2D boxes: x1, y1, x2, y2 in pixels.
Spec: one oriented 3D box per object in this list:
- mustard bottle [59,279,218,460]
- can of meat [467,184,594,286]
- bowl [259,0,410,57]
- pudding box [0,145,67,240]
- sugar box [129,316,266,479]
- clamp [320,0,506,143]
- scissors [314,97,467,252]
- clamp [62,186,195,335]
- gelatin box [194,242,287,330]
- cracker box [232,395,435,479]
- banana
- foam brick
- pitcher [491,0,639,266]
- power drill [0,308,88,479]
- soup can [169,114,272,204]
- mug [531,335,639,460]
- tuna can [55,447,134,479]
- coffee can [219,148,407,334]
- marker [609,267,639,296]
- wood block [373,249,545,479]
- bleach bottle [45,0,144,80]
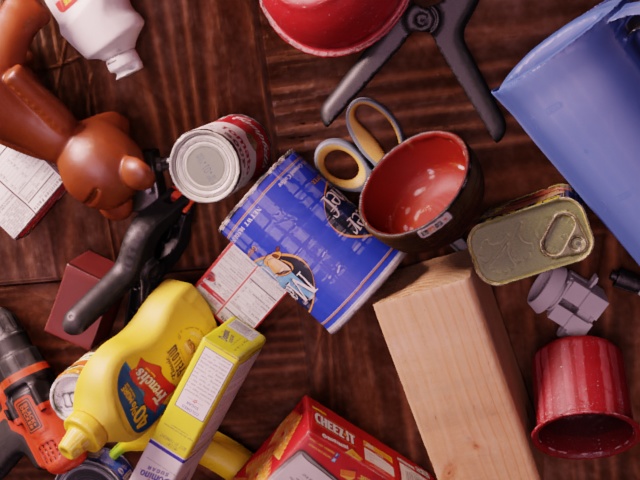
[{"bbox_3d":[-0.171,0.128,0.986,0.058,0.191,0.096,13,134,32],"label":"mustard bottle"},{"bbox_3d":[0.185,-0.007,0.931,0.102,0.083,0.057,-19,98,17],"label":"can of meat"},{"bbox_3d":[0.002,-0.240,0.909,0.162,0.055,0.162,1,93,28],"label":"bowl"},{"bbox_3d":[-0.307,-0.070,1.055,0.113,0.039,0.090,44,107,-2],"label":"pudding box"},{"bbox_3d":[-0.117,0.163,1.000,0.048,0.093,0.176,33,104,7],"label":"sugar box"},{"bbox_3d":[0.079,-0.187,0.933,0.164,0.036,0.210,-1,101,5],"label":"clamp"},{"bbox_3d":[0.068,-0.034,0.986,0.096,0.016,0.202,-27,95,15],"label":"scissors"},{"bbox_3d":[-0.176,0.027,1.008,0.039,0.120,0.171,27,98,20],"label":"clamp"},{"bbox_3d":[-0.072,0.043,1.032,0.073,0.030,0.089,41,110,0],"label":"gelatin box"},{"bbox_3d":[-0.012,0.277,1.035,0.164,0.072,0.214,34,110,-16],"label":"cracker box"},{"bbox_3d":[-0.118,0.220,1.085,0.198,0.037,0.070,18,126,10],"label":"banana"},{"bbox_3d":[-0.230,0.060,1.062,0.053,0.051,0.078,25,108,5],"label":"foam brick"},{"bbox_3d":[0.268,-0.074,0.868,0.145,0.149,0.243,-38,96,12],"label":"pitcher"},{"bbox_3d":[-0.347,0.186,1.109,0.188,0.057,0.184,-33,79,22],"label":"power drill"},{"bbox_3d":[-0.089,-0.075,0.969,0.068,0.102,0.068,3,104,12],"label":"soup can"},{"bbox_3d":[0.230,0.145,0.951,0.093,0.081,0.117,5,144,-2],"label":"mug"},{"bbox_3d":[-0.236,0.263,1.121,0.086,0.033,0.086,3,104,12],"label":"tuna can"},{"bbox_3d":[-0.006,0.001,0.968,0.140,0.102,0.103,42,109,0],"label":"coffee can"},{"bbox_3d":[0.316,0.053,0.949,0.121,0.020,0.020,22,107,7],"label":"marker"},{"bbox_3d":[0.130,0.124,0.965,0.090,0.090,0.206,-17,102,18],"label":"wood block"},{"bbox_3d":[-0.222,-0.270,0.975,0.103,0.068,0.251,-22,100,19],"label":"bleach bottle"}]
